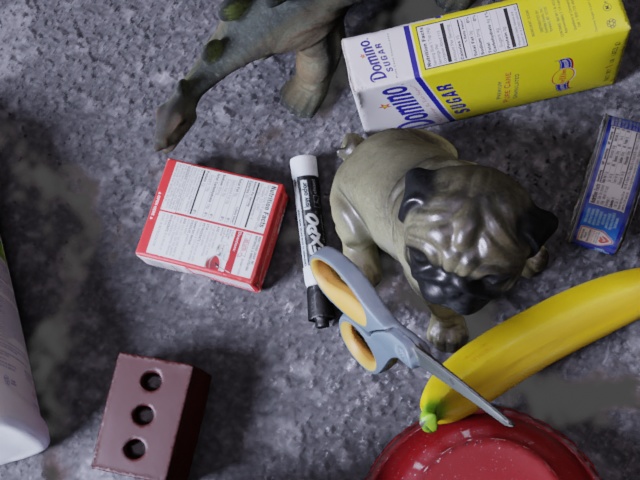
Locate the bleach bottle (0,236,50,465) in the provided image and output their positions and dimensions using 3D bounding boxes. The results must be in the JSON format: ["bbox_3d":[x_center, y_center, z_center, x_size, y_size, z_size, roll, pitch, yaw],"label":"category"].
[{"bbox_3d":[-0.245,0.023,0.731,0.068,0.102,0.251,-15,66,-2],"label":"bleach bottle"}]

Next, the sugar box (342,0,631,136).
[{"bbox_3d":[0.108,-0.117,0.705,0.176,0.093,0.048,-15,73,6],"label":"sugar box"}]

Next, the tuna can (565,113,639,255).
[{"bbox_3d":[0.183,-0.035,0.674,0.034,0.086,0.086,17,78,11],"label":"tuna can"}]

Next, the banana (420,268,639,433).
[{"bbox_3d":[0.135,0.068,0.665,0.197,0.070,0.037,-29,106,-15],"label":"banana"}]

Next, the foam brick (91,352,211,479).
[{"bbox_3d":[-0.108,0.117,0.697,0.053,0.051,0.078,9,76,11],"label":"foam brick"}]

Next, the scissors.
[{"bbox_3d":[0.053,0.074,0.635,0.016,0.096,0.202,-29,44,-16],"label":"scissors"}]

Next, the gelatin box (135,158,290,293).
[{"bbox_3d":[-0.073,-0.010,0.738,0.089,0.030,0.073,14,76,11],"label":"gelatin box"}]

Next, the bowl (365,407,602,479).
[{"bbox_3d":[0.100,0.169,0.634,0.162,0.055,0.162,-2,64,4],"label":"bowl"}]

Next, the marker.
[{"bbox_3d":[-0.005,0.001,0.729,0.020,0.020,0.121,-9,74,6],"label":"marker"}]
